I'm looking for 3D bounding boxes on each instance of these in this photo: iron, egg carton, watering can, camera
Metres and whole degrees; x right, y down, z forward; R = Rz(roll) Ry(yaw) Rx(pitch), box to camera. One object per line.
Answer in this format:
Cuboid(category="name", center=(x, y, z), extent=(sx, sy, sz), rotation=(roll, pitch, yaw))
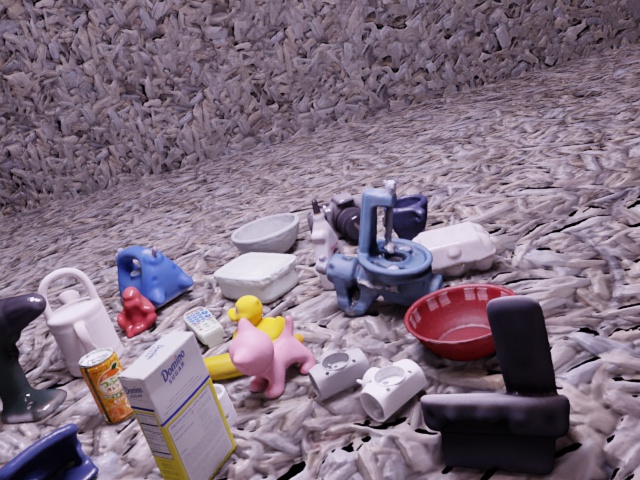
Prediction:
Cuboid(category="iron", center=(-0.402, 0.072, 1.280), extent=(0.257, 0.142, 0.119), rotation=(3, 27, 43))
Cuboid(category="egg carton", center=(0.233, 0.021, 1.022), extent=(0.150, 0.069, 0.107), rotation=(-14, 20, 8))
Cuboid(category="watering can", center=(-0.447, 0.142, 1.047), extent=(0.172, 0.194, 0.101), rotation=(2, 26, 41))
Cuboid(category="camera", center=(0.051, -0.047, 1.304), extent=(0.143, 0.101, 0.136), rotation=(-20, 20, -9))

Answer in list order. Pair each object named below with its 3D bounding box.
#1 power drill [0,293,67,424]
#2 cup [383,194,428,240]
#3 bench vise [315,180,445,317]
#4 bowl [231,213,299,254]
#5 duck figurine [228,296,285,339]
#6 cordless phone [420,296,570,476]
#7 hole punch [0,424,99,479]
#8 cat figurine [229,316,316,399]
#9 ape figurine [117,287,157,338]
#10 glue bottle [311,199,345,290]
Cuboid(category="power drill", center=(-0.505, 0.192, 0.936), extent=(0.229, 0.209, 0.076), rotation=(-10, 21, 17))
Cuboid(category="cup", center=(0.189, -0.034, 1.168), extent=(0.092, 0.095, 0.117), rotation=(-22, 20, -14))
Cuboid(category="bench vise", center=(0.081, 0.019, 0.923), extent=(0.207, 0.220, 0.121), rotation=(-13, 20, 11))
Cuboid(category="bowl", center=(-0.120, 0.000, 1.351), extent=(0.167, 0.075, 0.167), rotation=(-14, 20, 6))
Cuboid(category="duck figurine", center=(-0.108, 0.134, 0.961), extent=(0.104, 0.086, 0.078), rotation=(-8, 21, 23))
Cuboid(category="cordless phone", center=(0.171, 0.137, 0.584), extent=(0.147, 0.185, 0.094), rotation=(-8, 21, 21))
Cuboid(category="hole punch", center=(-0.363, 0.288, 0.737), extent=(0.100, 0.091, 0.109), rotation=(3, 27, 43))
Cuboid(category="cat figurine", center=(-0.077, 0.159, 0.822), extent=(0.067, 0.118, 0.128), rotation=(5, 29, 46))
Cuboid(category="ape figurine", center=(-0.371, 0.138, 1.151), extent=(0.077, 0.092, 0.076), rotation=(-11, 20, 13))
Cuboid(category="glue bottle", center=(0.010, 0.004, 1.090), extent=(0.037, 0.173, 0.078), rotation=(-7, 22, 26))
